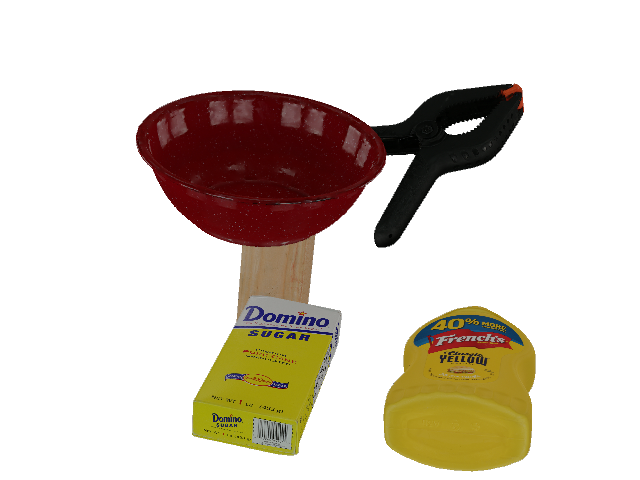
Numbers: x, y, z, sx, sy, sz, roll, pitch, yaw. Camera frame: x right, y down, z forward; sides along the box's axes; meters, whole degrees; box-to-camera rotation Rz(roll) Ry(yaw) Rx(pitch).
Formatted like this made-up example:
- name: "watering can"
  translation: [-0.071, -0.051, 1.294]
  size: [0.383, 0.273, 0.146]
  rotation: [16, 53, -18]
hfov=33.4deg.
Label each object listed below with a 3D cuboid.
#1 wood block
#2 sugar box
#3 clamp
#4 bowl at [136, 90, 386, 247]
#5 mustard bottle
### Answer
- name: "wood block"
  translation: [-0.062, 0.051, 1.482]
  size: [0.090, 0.206, 0.090]
  rotation: [8, 22, 5]
- name: "sugar box"
  translation: [-0.044, 0.115, 0.958]
  size: [0.093, 0.048, 0.176]
  rotation: [10, 32, 8]
- name: "clamp"
  translation: [0.100, -0.080, 0.977]
  size: [0.210, 0.165, 0.036]
  rotation: [-23, -43, -6]
- name: "bowl"
  translation: [-0.040, -0.042, 0.700]
  size: [0.162, 0.055, 0.162]
  rotation: [4, 30, -3]
- name: "mustard bottle"
  translation: [0.107, 0.094, 0.772]
  size: [0.096, 0.058, 0.191]
  rotation: [1, 19, 13]
